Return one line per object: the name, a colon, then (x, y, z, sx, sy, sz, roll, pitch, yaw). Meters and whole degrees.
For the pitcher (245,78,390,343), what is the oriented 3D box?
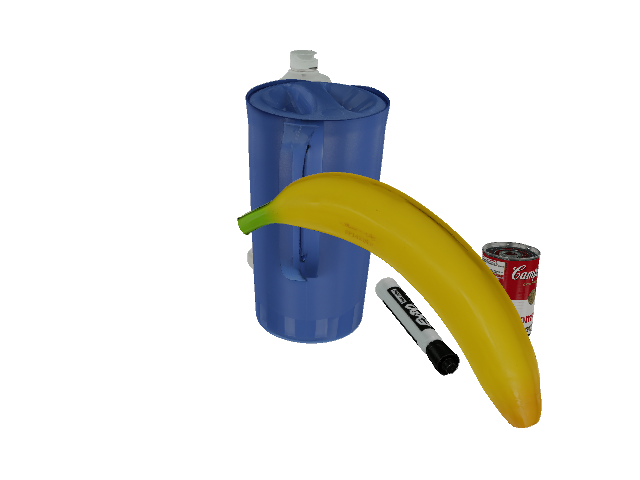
pitcher: (-0.010, -0.023, 1.019, 0.149, 0.243, 0.145, -14, 29, -32)

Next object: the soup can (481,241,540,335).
soup can: (0.222, 0.060, 1.270, 0.068, 0.102, 0.068, 3, 16, -1)

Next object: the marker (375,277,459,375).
marker: (0.074, 0.065, 0.822, 0.020, 0.020, 0.121, 0, 27, -23)

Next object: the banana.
banana: (0.051, 0.018, 0.580, 0.198, 0.070, 0.037, 36, 23, 12)

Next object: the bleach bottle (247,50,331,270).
bleach bottle: (-0.030, -0.089, 1.217, 0.102, 0.251, 0.068, -8, 22, -26)
